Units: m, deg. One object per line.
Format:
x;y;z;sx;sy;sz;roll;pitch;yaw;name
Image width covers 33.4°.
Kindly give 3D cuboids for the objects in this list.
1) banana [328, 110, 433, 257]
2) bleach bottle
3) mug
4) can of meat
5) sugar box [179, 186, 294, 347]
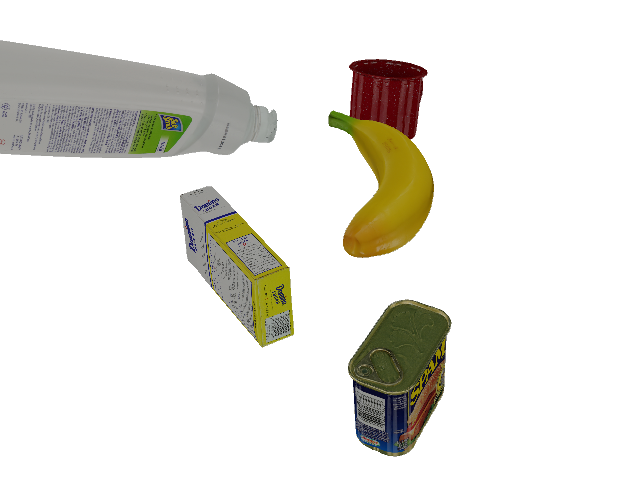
0.044;-0.037;0.725;0.069;0.037;0.198;0;28;-3;banana
-0.162;-0.104;0.880;0.250;0.068;0.103;5;-31;-19;bleach bottle
0.085;-0.169;1.283;0.093;0.081;0.117;20;27;33;mug
0.066;0.115;0.882;0.057;0.084;0.102;17;44;23;can of meat
-0.089;0.024;1.122;0.048;0.093;0.176;-19;41;-22;sugar box
